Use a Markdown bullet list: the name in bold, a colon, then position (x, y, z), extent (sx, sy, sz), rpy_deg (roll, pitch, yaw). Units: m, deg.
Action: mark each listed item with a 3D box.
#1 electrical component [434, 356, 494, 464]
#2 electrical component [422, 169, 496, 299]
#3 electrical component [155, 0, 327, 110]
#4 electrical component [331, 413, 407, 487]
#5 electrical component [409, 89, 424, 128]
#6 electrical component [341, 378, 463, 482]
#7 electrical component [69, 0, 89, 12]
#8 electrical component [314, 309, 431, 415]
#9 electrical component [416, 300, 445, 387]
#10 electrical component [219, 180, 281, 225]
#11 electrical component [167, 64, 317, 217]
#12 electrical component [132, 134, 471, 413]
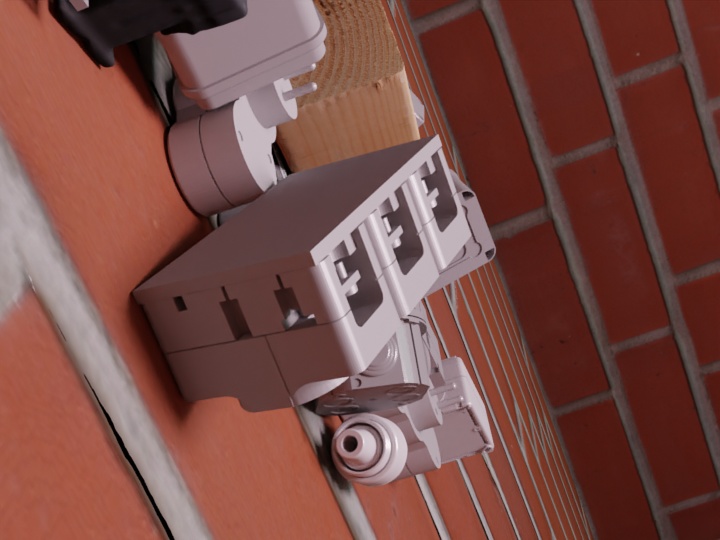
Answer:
- **electrical component**: position (0.076, 0.127, 0.950), extent (0.096, 0.062, 0.061), rpy_deg (61, 15, -46)
- **electrical component**: position (0.047, -0.026, 0.906), extent (0.078, 0.113, 0.057), rpy_deg (65, -7, -32)
- **electrical component**: position (-0.072, -0.145, 0.549), extent (0.057, 0.078, 0.113), rpy_deg (67, -2, -51)
- **electrical component**: position (0.003, 0.108, 0.650), extent (0.062, 0.043, 0.043), rpy_deg (41, 32, -68)
- **electrical component**: position (0.003, -0.161, 0.978), extent (0.113, 0.057, 0.078), rpy_deg (45, 17, -14)
- **electrical component**: position (0.035, 0.096, 0.754), extent (0.138, 0.074, 0.052), rpy_deg (60, 16, -49)
- **electrical component**: position (-0.117, -0.146, 0.413), extent (0.081, 0.064, 0.042), rpy_deg (57, 19, -54)
- **electrical component**: position (0.003, 0.054, 0.649), extent (0.080, 0.080, 0.051), rpy_deg (46, 32, -67)
- **electrical component**: position (0.030, 0.053, 0.866), extent (0.055, 0.050, 0.089), rpy_deg (-97, 164, -48)
- **electrical component**: position (-0.037, -0.025, 0.626), extent (0.095, 0.059, 0.053), rpy_deg (-63, 134, -76)
- **electrical component**: position (-0.058, -0.093, 0.584), extent (0.138, 0.074, 0.052), rpy_deg (-95, 162, -44)
- **electrical component**: position (-0.017, -0.001, 0.489), extent (0.150, 0.089, 0.061), rpy_deg (-46, 120, -57)
